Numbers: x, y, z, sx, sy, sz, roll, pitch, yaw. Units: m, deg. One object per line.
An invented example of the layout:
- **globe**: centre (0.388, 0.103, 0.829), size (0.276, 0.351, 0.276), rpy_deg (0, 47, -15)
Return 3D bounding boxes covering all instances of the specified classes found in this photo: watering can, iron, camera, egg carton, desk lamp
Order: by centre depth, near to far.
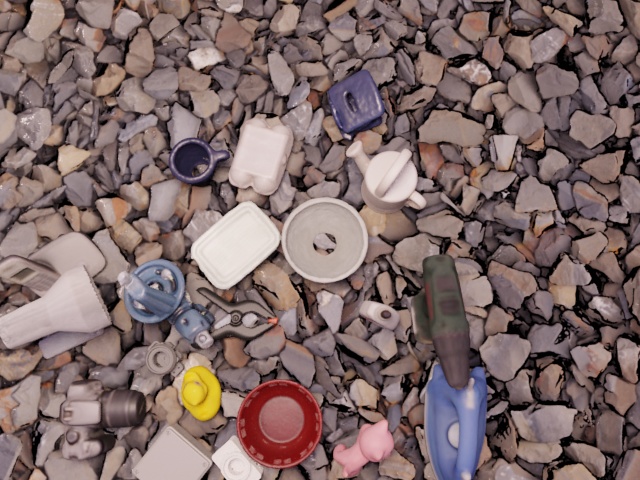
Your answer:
- **desk lamp**: centre (-0.465, 0.139, 1.039), size (0.203, 0.213, 0.118), rpy_deg (-27, 82, -3)
- **iron**: centre (0.257, 0.362, 1.040), size (0.118, 0.141, 0.258), rpy_deg (2, 82, 1)
- **camera**: centre (-0.403, 0.334, 1.067), size (0.137, 0.101, 0.143), rpy_deg (-2, 82, 0)
- **watering can**: centre (0.126, -0.119, 1.083), size (0.173, 0.194, 0.101), rpy_deg (16, 82, 3)
- **egg carton**: centre (-0.117, -0.168, 1.155), size (0.107, 0.069, 0.150), rpy_deg (15, 82, 3)

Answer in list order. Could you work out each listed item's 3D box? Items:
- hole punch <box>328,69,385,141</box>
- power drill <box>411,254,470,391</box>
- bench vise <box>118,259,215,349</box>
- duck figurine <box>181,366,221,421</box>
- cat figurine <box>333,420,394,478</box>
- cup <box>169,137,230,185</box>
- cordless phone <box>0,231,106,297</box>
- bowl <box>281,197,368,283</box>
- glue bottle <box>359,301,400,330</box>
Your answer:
- **hole punch**: centre (0.072, -0.273, 1.158), size (0.101, 0.091, 0.108), rpy_deg (-21, 82, -3)
- **power drill**: centre (0.219, 0.145, 1.038), size (0.075, 0.208, 0.230), rpy_deg (-6, 82, 0)
- **bench vise**: centre (-0.274, 0.107, 1.040), size (0.207, 0.220, 0.121), rpy_deg (25, 83, 4)
- **duck figurine**: centre (-0.231, 0.292, 1.080), size (0.077, 0.086, 0.104), rpy_deg (-18, 82, -2)
- **cat figurine**: centre (0.086, 0.386, 1.049), size (0.128, 0.118, 0.067), rpy_deg (-41, 83, -5)
- **cup**: centre (-0.232, -0.151, 1.140), size (0.117, 0.095, 0.092), rpy_deg (-13, 82, -1)
- **cordless phone**: centre (-0.501, 0.041, 1.068), size (0.147, 0.185, 0.094), rpy_deg (-37, 83, -5)
- **bowl**: centre (0.010, 0.004, 1.126), size (0.167, 0.075, 0.167), rpy_deg (0, 82, 0)
- **glue bottle**: centre (0.114, 0.138, 1.057), size (0.078, 0.173, 0.037), rpy_deg (24, 83, 4)
